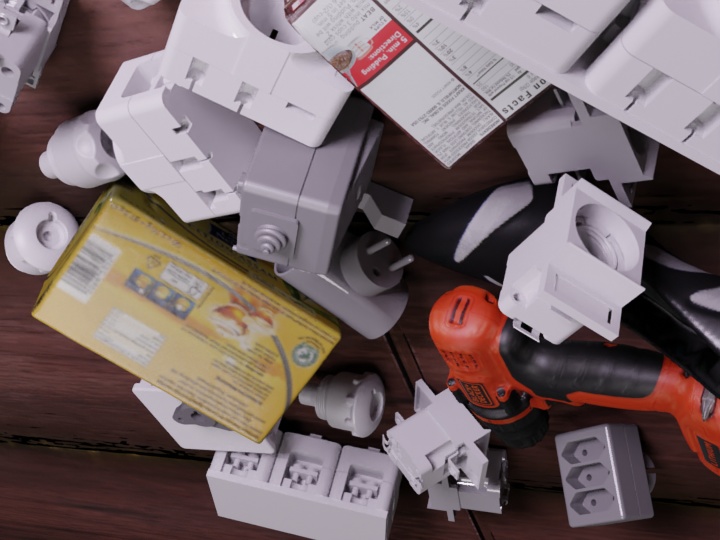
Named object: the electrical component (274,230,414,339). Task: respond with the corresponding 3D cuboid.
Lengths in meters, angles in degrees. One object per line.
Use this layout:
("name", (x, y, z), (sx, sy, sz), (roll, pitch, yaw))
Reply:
("electrical component", (0.000, 0.000, 0.666), (0.077, 0.043, 0.079), (36, 141, -24))

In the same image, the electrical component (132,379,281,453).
("electrical component", (-0.114, 0.099, 0.843), (0.100, 0.048, 0.099), (-1, 140, 25))

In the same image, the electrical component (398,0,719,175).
("electrical component", (0.102, -0.121, 0.406), (0.186, 0.105, 0.060), (26, 144, -11))

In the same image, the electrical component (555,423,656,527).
("electrical component", (0.186, 0.147, 0.771), (0.077, 0.065, 0.047), (9, 157, -42))

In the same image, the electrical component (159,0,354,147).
("electrical component", (-0.045, -0.111, 0.530), (0.089, 0.050, 0.055), (24, 145, -9))

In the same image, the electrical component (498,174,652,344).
("electrical component", (0.100, -0.001, 0.512), (0.042, 0.081, 0.063), (30, 136, -11))

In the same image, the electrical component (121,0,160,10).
("electrical component", (-0.116, -0.157, 0.514), (0.035, 0.035, 0.061), (-13, 132, 36))

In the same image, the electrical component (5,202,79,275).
("electrical component", (-0.224, -0.017, 0.741), (0.048, 0.048, 0.062), (37, 147, -24))

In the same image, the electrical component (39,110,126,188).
("electrical component", (-0.167, -0.070, 0.645), (0.062, 0.043, 0.043), (-12, 135, 37))

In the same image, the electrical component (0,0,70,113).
("electrical component", (-0.188, -0.122, 0.567), (0.042, 0.063, 0.081), (27, 144, -11))

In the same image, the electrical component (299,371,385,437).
("electrical component", (-0.015, 0.097, 0.803), (0.062, 0.048, 0.048), (8, 144, 26))

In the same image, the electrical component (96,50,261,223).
("electrical component", (-0.099, -0.074, 0.603), (0.056, 0.050, 0.089), (-8, 137, 31))

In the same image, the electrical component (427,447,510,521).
("electrical component", (0.085, 0.164, 0.850), (0.064, 0.042, 0.081), (6, 143, 15))

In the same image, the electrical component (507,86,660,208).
("electrical component", (0.109, -0.070, 0.525), (0.064, 0.042, 0.081), (-6, 138, 32))

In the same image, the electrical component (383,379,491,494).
("electrical component", (0.055, 0.126, 0.781), (0.081, 0.064, 0.042), (49, 158, 31))

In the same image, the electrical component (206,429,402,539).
("electrical component", (-0.044, 0.180, 0.907), (0.150, 0.061, 0.089), (12, 147, 8))

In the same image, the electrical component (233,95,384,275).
("electrical component", (-0.028, -0.044, 0.573), (0.061, 0.096, 0.061), (15, 145, 1))
